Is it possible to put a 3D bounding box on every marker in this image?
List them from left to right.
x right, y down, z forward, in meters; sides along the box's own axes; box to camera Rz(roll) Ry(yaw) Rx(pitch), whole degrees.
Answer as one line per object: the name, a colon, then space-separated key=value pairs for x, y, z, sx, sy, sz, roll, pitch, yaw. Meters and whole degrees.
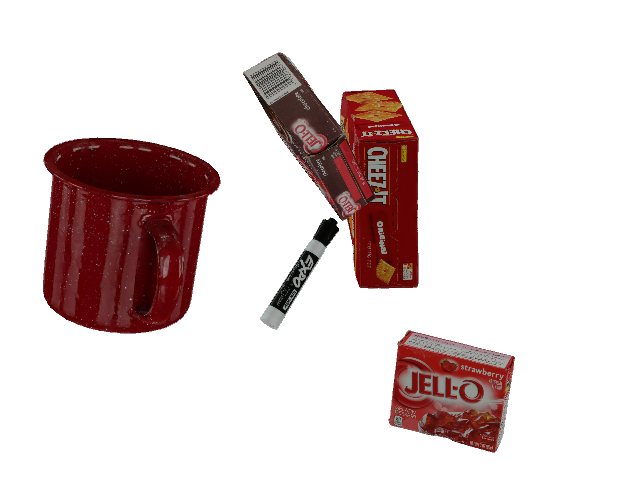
marker: x=-0.018 y=0.029 z=1.014 sx=0.020 sy=0.121 sz=0.020 roll=29 pitch=-17 yaw=9

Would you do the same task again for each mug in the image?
mug: x=-0.100 y=0.002 z=0.569 sx=0.093 sy=0.081 sz=0.117 roll=-3 pitch=25 yaw=-32

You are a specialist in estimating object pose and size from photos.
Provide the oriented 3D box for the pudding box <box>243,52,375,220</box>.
pudding box: x=-0.008 y=-0.082 z=0.836 sx=0.039 sy=0.113 sz=0.090 roll=-32 pitch=-36 yaw=-1

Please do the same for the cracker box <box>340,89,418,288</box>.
cracker box: x=0.063 y=-0.063 z=1.175 sx=0.072 sy=0.164 sz=0.213 roll=-3 pitch=21 yaw=-1

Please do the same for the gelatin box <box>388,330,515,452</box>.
gelatin box: x=0.101 y=0.117 z=0.828 sx=0.089 sy=0.073 sz=0.030 roll=12 pitch=22 yaw=19
